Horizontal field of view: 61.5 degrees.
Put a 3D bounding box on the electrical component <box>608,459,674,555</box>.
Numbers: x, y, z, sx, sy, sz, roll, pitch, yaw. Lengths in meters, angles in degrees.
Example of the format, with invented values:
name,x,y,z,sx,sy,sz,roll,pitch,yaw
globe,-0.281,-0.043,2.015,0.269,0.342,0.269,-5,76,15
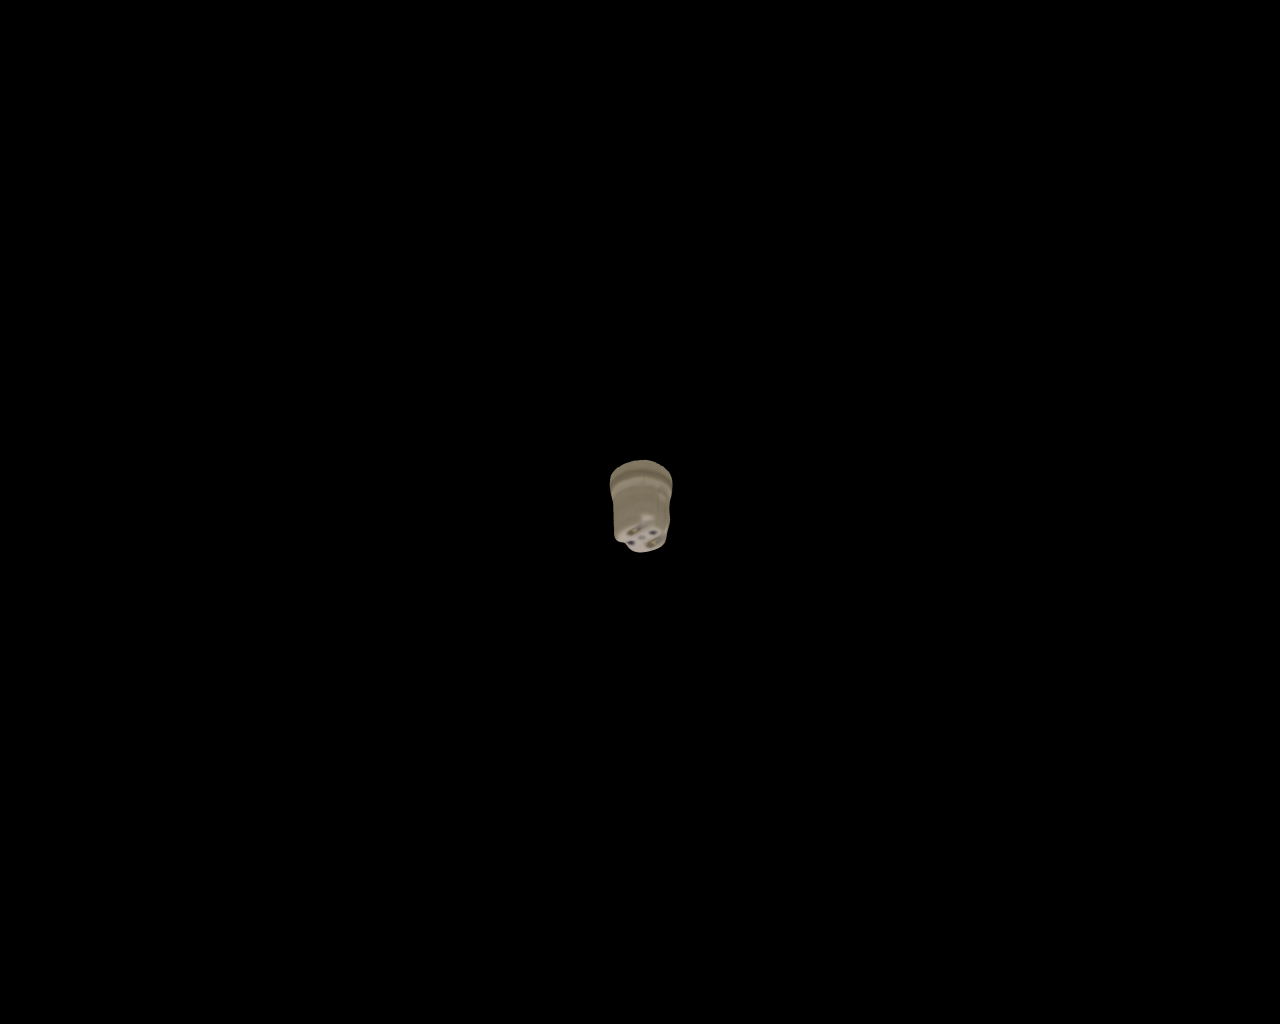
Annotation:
name,x,y,z,sx,sy,sz,roll,pitch,yaw
electrical component,0.001,-0.003,0.650,0.040,0.046,0.040,0,-33,0
